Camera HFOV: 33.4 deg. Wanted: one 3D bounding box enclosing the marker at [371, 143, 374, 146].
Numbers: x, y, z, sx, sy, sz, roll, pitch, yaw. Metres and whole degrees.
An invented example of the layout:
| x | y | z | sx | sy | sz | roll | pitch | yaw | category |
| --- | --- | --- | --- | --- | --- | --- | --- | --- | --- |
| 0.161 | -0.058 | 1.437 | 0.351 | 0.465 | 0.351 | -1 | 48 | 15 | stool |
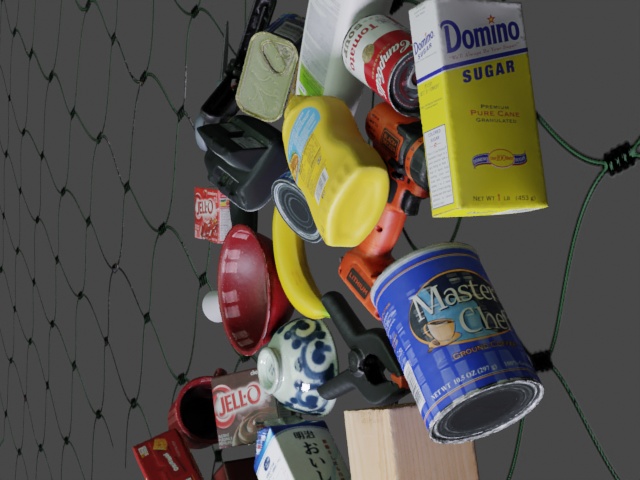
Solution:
| x | y | z | sx | sy | sz | roll | pitch | yaw | category |
| --- | --- | --- | --- | --- | --- | --- | --- | --- | --- |
| 0.054 | -0.069 | 1.100 | 0.020 | 0.020 | 0.121 | 52 | 135 | 48 | marker |

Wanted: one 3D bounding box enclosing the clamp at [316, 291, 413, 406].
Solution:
| x | y | z | sx | sy | sz | roll | pitch | yaw | category |
| --- | --- | --- | --- | --- | --- | --- | --- | --- | --- |
| 0.045 | 0.116 | 1.112 | 0.172 | 0.039 | 0.120 | -1 | 97 | 56 | clamp |

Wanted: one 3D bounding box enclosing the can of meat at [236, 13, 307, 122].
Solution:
| x | y | z | sx | sy | sz | roll | pitch | yaw | category |
| --- | --- | --- | --- | --- | --- | --- | --- | --- | --- |
| -0.046 | -0.197 | 1.200 | 0.083 | 0.057 | 0.102 | -56 | -13 | -55 | can of meat |

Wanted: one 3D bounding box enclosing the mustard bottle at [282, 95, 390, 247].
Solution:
| x | y | z | sx | sy | sz | roll | pitch | yaw | category |
| --- | --- | --- | --- | --- | --- | --- | --- | --- | --- |
| 0.005 | -0.086 | 1.043 | 0.192 | 0.058 | 0.096 | -117 | 37 | -46 | mustard bottle |

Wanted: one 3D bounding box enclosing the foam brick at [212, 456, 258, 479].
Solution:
| x | y | z | sx | sy | sz | roll | pitch | yaw | category |
| --- | --- | --- | --- | --- | --- | --- | --- | --- | --- |
| -0.088 | 0.305 | 1.339 | 0.053 | 0.078 | 0.051 | -56 | 47 | 50 | foam brick |

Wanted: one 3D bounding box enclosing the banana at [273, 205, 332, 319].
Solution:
| x | y | z | sx | sy | sz | roll | pitch | yaw | category |
| --- | --- | --- | --- | --- | --- | --- | --- | --- | --- |
| -0.023 | 0.012 | 1.235 | 0.070 | 0.037 | 0.198 | -24 | 69 | 21 | banana |

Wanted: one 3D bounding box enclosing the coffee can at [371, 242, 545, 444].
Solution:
| x | y | z | sx | sy | sz | roll | pitch | yaw | category |
| --- | --- | --- | --- | --- | --- | --- | --- | --- | --- |
| 0.114 | 0.087 | 0.909 | 0.103 | 0.102 | 0.140 | -61 | 41 | 45 | coffee can |

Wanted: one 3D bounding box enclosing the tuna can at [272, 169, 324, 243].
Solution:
| x | y | z | sx | sy | sz | roll | pitch | yaw | category |
| --- | --- | --- | --- | --- | --- | --- | --- | --- | --- |
| -0.014 | -0.040 | 1.175 | 0.086 | 0.033 | 0.086 | 39 | 151 | 26 | tuna can |

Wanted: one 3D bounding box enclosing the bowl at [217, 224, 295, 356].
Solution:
| x | y | z | sx | sy | sz | roll | pitch | yaw | category |
| --- | --- | --- | --- | --- | --- | --- | --- | --- | --- |
| -0.072 | 0.059 | 1.312 | 0.162 | 0.055 | 0.162 | 9 | 100 | 62 | bowl |

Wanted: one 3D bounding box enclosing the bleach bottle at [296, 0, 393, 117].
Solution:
| x | y | z | sx | sy | sz | roll | pitch | yaw | category |
| --- | --- | --- | --- | --- | --- | --- | --- | --- | --- |
| 0.012 | -0.185 | 1.127 | 0.103 | 0.068 | 0.251 | -120 | 36 | -43 | bleach bottle |

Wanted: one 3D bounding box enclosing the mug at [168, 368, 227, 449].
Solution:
| x | y | z | sx | sy | sz | roll | pitch | yaw | category |
| --- | --- | --- | --- | --- | --- | --- | --- | --- | --- |
| -0.158 | 0.231 | 1.469 | 0.082 | 0.093 | 0.117 | -45 | 24 | 61 | mug |

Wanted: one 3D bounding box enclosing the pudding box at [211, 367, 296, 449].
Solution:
| x | y | z | sx | sy | sz | roll | pitch | yaw | category |
| --- | --- | --- | --- | --- | --- | --- | --- | --- | --- |
| -0.082 | 0.206 | 1.324 | 0.114 | 0.039 | 0.090 | -18 | 76 | 37 | pudding box |

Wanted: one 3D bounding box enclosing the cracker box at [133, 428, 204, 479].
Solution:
| x | y | z | sx | sy | sz | roll | pitch | yaw | category |
| --- | --- | --- | --- | --- | --- | --- | --- | --- | --- |
| -0.164 | 0.379 | 1.415 | 0.164 | 0.072 | 0.213 | 49 | 160 | 49 | cracker box |

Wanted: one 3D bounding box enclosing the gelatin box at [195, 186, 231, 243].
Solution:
| x | y | z | sx | sy | sz | roll | pitch | yaw | category |
| --- | --- | --- | --- | --- | --- | --- | --- | --- | --- |
| -0.146 | -0.036 | 1.470 | 0.089 | 0.030 | 0.073 | 13 | 103 | 61 | gelatin box |

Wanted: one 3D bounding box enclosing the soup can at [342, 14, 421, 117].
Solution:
| x | y | z | sx | sy | sz | roll | pitch | yaw | category |
| --- | --- | --- | --- | --- | --- | --- | --- | --- | --- |
| 0.071 | -0.167 | 1.008 | 0.102 | 0.068 | 0.068 | 49 | 134 | 51 | soup can |

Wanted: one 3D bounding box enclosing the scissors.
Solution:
| x | y | z | sx | sy | sz | roll | pitch | yaw | category |
| --- | --- | --- | --- | --- | --- | --- | --- | --- | --- |
| -0.137 | -0.195 | 1.396 | 0.016 | 0.096 | 0.202 | -6 | 88 | 26 | scissors |

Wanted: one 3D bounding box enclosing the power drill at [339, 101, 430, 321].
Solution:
| x | y | z | sx | sy | sz | roll | pitch | yaw | category |
| --- | --- | --- | --- | --- | --- | --- | --- | --- | --- |
| 0.084 | -0.019 | 1.010 | 0.185 | 0.057 | 0.188 | -129 | 47 | -54 | power drill |

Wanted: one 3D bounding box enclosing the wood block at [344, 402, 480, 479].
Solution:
| x | y | z | sx | sy | sz | roll | pitch | yaw | category |
| --- | --- | --- | --- | --- | --- | --- | --- | --- | --- |
| 0.091 | 0.254 | 0.982 | 0.090 | 0.090 | 0.206 | -20 | 75 | 62 | wood block |

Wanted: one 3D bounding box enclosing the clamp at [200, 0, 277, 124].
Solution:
| x | y | z | sx | sy | sz | roll | pitch | yaw | category |
| --- | --- | --- | --- | --- | --- | --- | --- | --- | --- |
| -0.091 | -0.207 | 1.274 | 0.164 | 0.036 | 0.210 | -64 | 1 | 1 | clamp |

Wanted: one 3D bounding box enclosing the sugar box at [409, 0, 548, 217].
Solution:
| x | y | z | sx | sy | sz | roll | pitch | yaw | category |
| --- | --- | --- | --- | --- | --- | --- | --- | --- | --- |
| 0.130 | -0.109 | 0.874 | 0.048 | 0.093 | 0.176 | -14 | 80 | 61 | sugar box |
